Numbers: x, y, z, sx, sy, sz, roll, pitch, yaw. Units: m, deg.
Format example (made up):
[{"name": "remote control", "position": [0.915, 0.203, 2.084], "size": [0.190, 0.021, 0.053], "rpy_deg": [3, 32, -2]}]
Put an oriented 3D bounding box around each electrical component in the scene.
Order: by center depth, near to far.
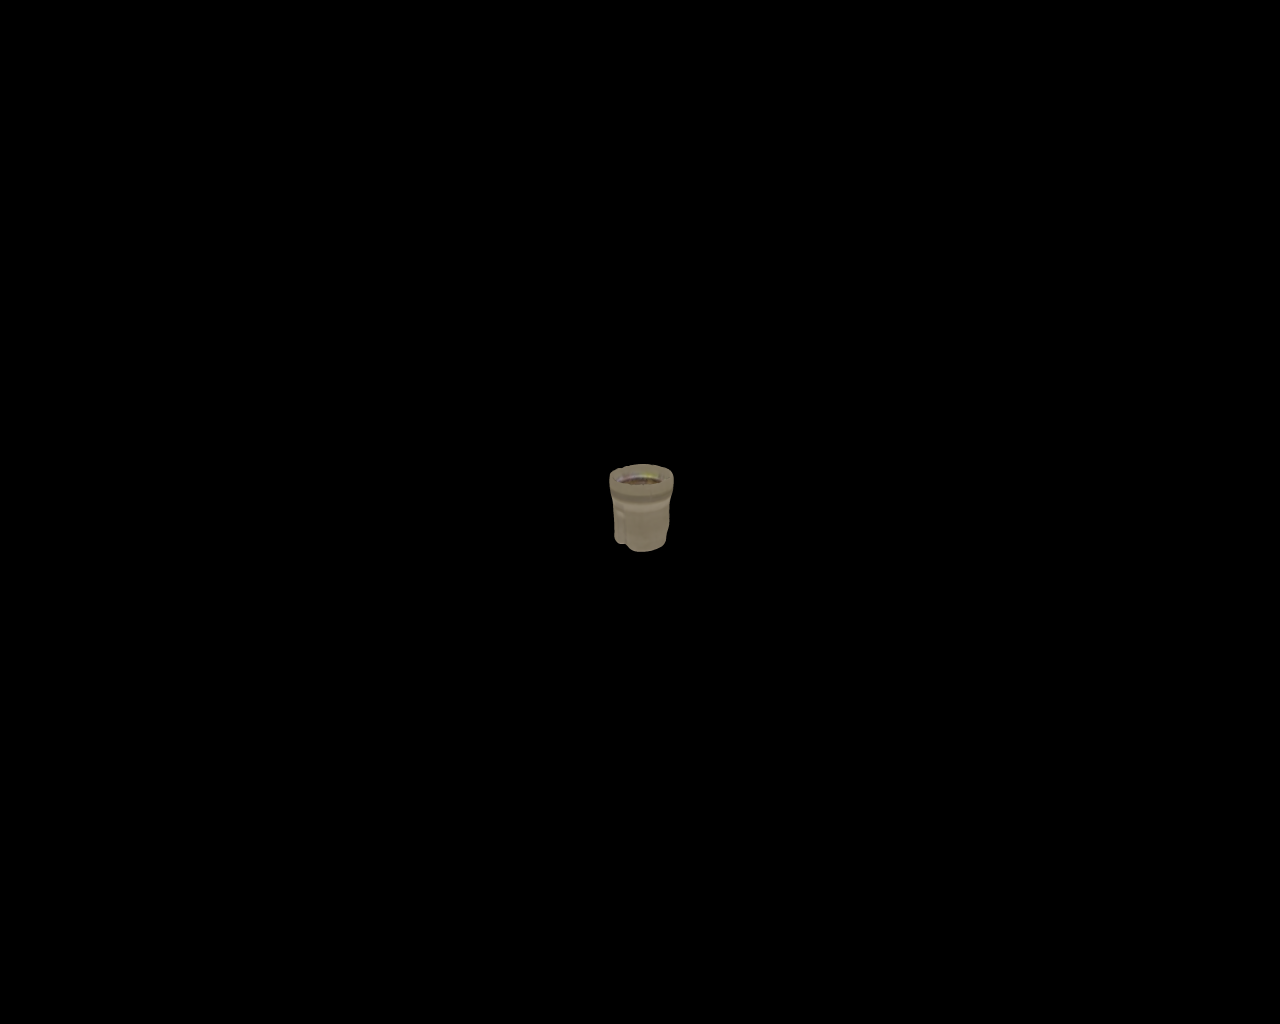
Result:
[{"name": "electrical component", "position": [0.001, -0.003, 0.650], "size": [0.040, 0.046, 0.040], "rpy_deg": [0, 22, 0]}]
